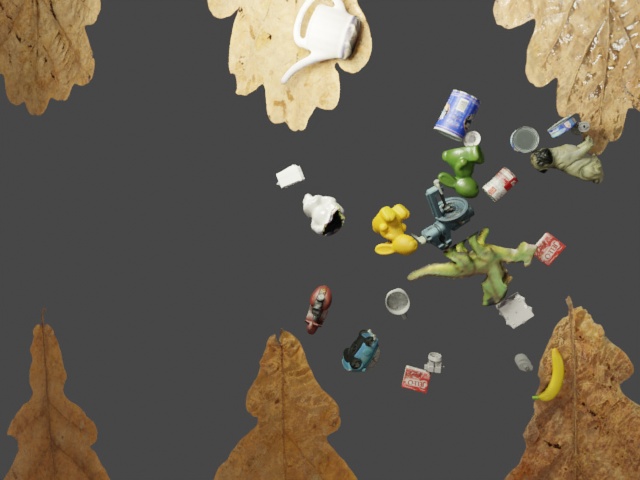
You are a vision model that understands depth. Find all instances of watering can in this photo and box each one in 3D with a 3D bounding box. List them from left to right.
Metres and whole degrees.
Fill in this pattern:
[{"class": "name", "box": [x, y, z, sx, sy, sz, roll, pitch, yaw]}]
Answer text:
[{"class": "watering can", "box": [0.009, -0.674, 1.764, 0.225, 0.104, 0.346, 20, 96, 6]}]

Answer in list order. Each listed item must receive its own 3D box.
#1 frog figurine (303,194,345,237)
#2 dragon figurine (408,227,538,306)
[{"class": "frog figurine", "box": [0.006, -0.092, 1.820, 0.161, 0.123, 0.136, 32, 112, 42]}, {"class": "dragon figurine", "box": [0.523, 0.108, 1.711, 0.408, 0.122, 0.244, -34, 83, 9]}]
